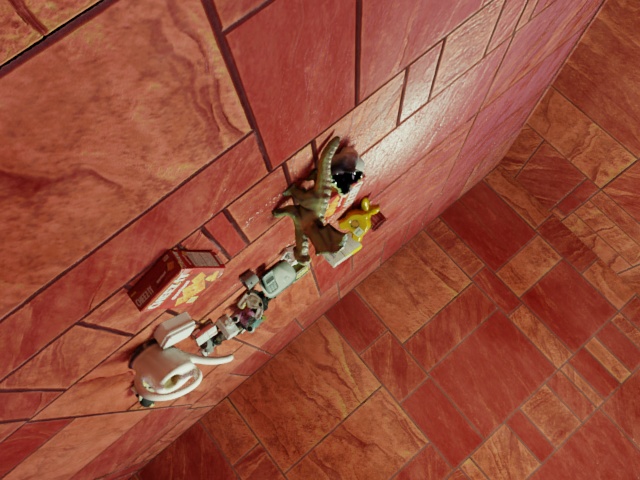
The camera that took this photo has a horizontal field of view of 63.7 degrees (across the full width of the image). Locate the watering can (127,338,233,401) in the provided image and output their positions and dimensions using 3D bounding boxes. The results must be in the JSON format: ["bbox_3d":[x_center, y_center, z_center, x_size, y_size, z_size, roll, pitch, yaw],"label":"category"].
[{"bbox_3d":[-0.462,0.400,1.667,0.351,0.226,0.102,-19,136,-55],"label":"watering can"}]

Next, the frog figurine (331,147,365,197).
[{"bbox_3d":[0.075,-0.222,1.538,0.163,0.123,0.134,-81,-178,-48],"label":"frog figurine"}]

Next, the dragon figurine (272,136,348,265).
[{"bbox_3d":[0.004,-0.074,1.465,0.123,0.245,0.402,-18,155,-44],"label":"dragon figurine"}]
